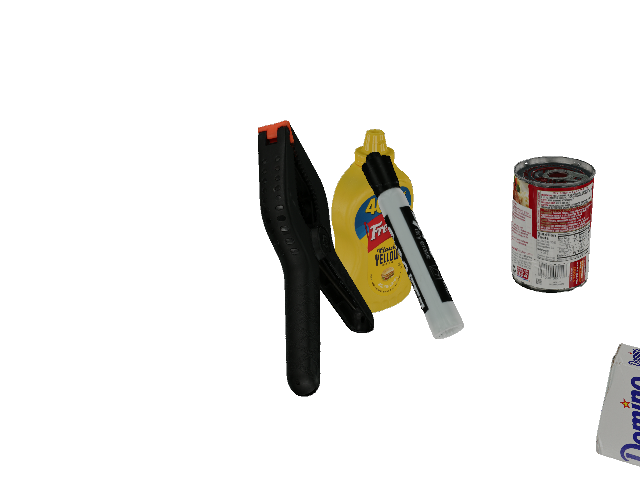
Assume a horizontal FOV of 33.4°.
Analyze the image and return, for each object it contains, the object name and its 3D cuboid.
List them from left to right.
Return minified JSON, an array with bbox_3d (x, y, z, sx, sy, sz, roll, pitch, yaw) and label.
[{"bbox_3d":[-0.007,0.007,0.872,0.036,0.210,0.164,-12,3,21],"label":"clamp"},{"bbox_3d":[0.055,-0.022,1.115,0.096,0.192,0.058,-16,28,-34],"label":"mustard bottle"},{"bbox_3d":[0.052,0.000,0.628,0.020,0.121,0.020,-19,-21,-8],"label":"marker"},{"bbox_3d":[0.201,-0.014,0.924,0.068,0.102,0.068,-3,24,1],"label":"soup can"},{"bbox_3d":[0.320,0.154,0.870,0.176,0.093,0.048,12,24,21],"label":"sugar box"}]
